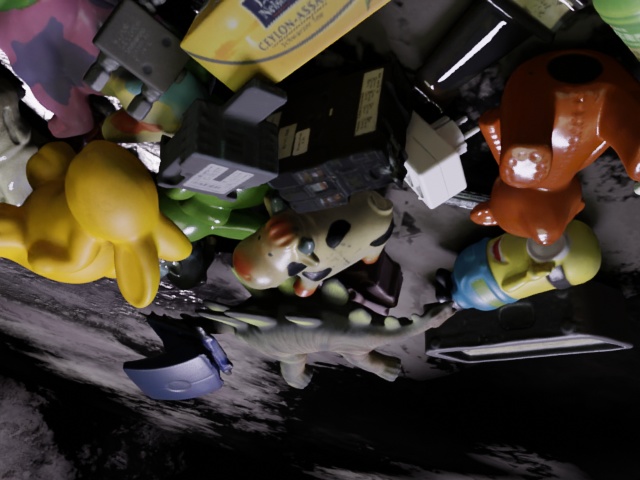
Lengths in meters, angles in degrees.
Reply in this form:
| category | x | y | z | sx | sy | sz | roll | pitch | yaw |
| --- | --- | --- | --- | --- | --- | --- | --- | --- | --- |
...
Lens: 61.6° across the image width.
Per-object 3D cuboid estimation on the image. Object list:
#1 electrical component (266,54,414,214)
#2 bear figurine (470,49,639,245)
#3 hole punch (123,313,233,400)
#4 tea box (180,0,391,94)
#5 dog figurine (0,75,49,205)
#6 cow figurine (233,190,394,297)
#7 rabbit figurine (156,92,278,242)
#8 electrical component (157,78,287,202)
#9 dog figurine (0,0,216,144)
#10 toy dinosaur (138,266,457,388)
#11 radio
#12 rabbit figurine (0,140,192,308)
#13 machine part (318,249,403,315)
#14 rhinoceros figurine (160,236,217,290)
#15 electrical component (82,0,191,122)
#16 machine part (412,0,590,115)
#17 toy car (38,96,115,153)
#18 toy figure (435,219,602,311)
| category | x | y | z | sx | sy | sz | roll | pitch | yaw |
| --- | --- | --- | --- | --- | --- | --- | --- | --- | --- |
| electrical component | 0.009 | -0.088 | 0.462 | 0.134 | 0.115 | 0.058 | -8 | 142 | 30 |
| bear figurine | 0.188 | -0.049 | 0.444 | 0.120 | 0.132 | 0.195 | 0 | 140 | 7 |
| hole punch | -0.195 | 0.173 | 0.746 | 0.116 | 0.092 | 0.142 | 10 | 142 | 19 |
| tea box | -0.008 | -0.175 | 0.352 | 0.068 | 0.098 | 0.170 | 37 | 144 | -31 |
| dog figurine | -0.325 | -0.102 | 0.620 | 0.121 | 0.172 | 0.190 | 36 | 128 | 27 |
| cow figurine | -0.001 | -0.002 | 0.557 | 0.085 | 0.195 | 0.127 | 54 | 145 | 20 |
| rabbit figurine | -0.119 | -0.057 | 0.573 | 0.159 | 0.121 | 0.170 | 14 | 143 | -41 |
| electrical component | -0.068 | -0.072 | 0.410 | 0.075 | 0.047 | 0.119 | 12 | 160 | -39 |
| dog figurine | -0.194 | -0.184 | 0.408 | 0.192 | 0.108 | 0.219 | 5 | 145 | 15 |
| toy dinosaur | -0.050 | 0.110 | 0.720 | 0.472 | 0.105 | 0.198 | -13 | 136 | 33 |
| radio | 0.253 | 0.108 | 0.685 | 0.230 | 0.073 | 0.131 | -19 | 153 | 41 |
| rabbit figurine | -0.193 | -0.015 | 0.462 | 0.162 | 0.122 | 0.173 | 46 | 137 | -15 |
| machine part | 0.024 | 0.056 | 0.743 | 0.179 | 0.056 | 0.179 | 11 | 150 | 7 |
| rhinoceros figurine | -0.198 | 0.005 | 0.703 | 0.073 | 0.112 | 0.190 | 11 | 156 | 10 |
| electrical component | -0.125 | -0.138 | 0.388 | 0.063 | 0.094 | 0.021 | 34 | -178 | -33 |
| machine part | 0.123 | -0.150 | 0.395 | 0.084 | 0.039 | 0.139 | 18 | 147 | -21 |
| toy car | -0.249 | -0.068 | 0.616 | 0.053 | 0.089 | 0.202 | 14 | 143 | 10 |
| toy figure | 0.217 | 0.029 | 0.600 | 0.089 | 0.082 | 0.180 | 14 | 147 | -36 |
